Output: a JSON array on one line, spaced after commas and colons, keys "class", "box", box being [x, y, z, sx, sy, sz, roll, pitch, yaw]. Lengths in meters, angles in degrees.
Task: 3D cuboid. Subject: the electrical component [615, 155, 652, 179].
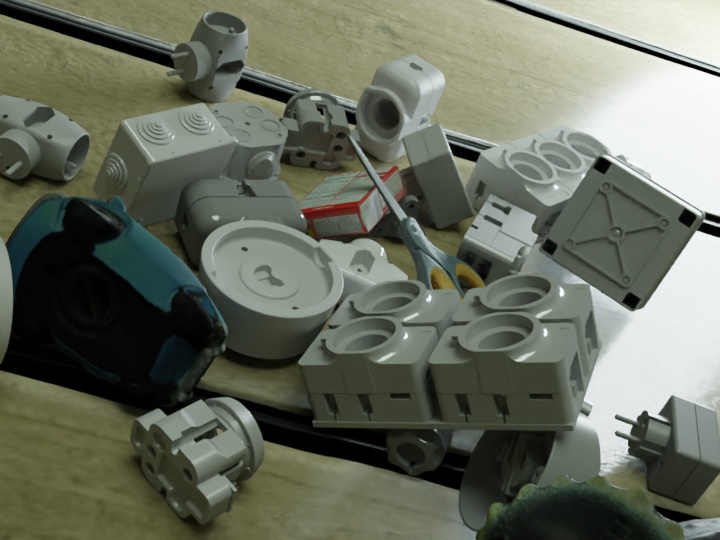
[{"class": "electrical component", "box": [0.292, -0.093, 1.150, 0.062, 0.048, 0.048, 18, 36, -17]}]

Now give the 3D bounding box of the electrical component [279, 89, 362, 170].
[{"class": "electrical component", "box": [-0.042, -0.135, 1.021, 0.078, 0.058, 0.057, 7, 42, -20]}]

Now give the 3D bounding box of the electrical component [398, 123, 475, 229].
[{"class": "electrical component", "box": [0.055, -0.079, 0.995, 0.076, 0.083, 0.047, -21, 42, 7]}]

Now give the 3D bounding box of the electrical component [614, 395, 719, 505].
[{"class": "electrical component", "box": [0.234, 0.133, 0.836, 0.077, 0.047, 0.065, 20, 37, -2]}]

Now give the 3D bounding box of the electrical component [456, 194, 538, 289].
[{"class": "electrical component", "box": [0.122, -0.019, 0.966, 0.056, 0.050, 0.089, 27, 37, 7]}]

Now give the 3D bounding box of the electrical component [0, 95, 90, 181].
[{"class": "electrical component", "box": [-0.272, -0.099, 0.870, 0.077, 0.043, 0.079, 25, 37, 4]}]

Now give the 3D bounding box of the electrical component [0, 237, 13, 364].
[{"class": "electrical component", "box": [-0.261, 0.020, 0.686, 0.064, 0.099, 0.099, 2, 41, -35]}]

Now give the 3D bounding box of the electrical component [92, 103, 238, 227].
[{"class": "electrical component", "box": [-0.159, -0.084, 0.865, 0.100, 0.099, 0.048, -22, 68, -43]}]

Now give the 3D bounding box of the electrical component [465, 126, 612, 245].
[{"class": "electrical component", "box": [0.188, -0.089, 1.077, 0.150, 0.061, 0.089, -22, 55, -43]}]

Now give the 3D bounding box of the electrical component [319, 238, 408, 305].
[{"class": "electrical component", "box": [0.000, 0.000, 0.885, 0.077, 0.043, 0.079, 23, 37, 1]}]

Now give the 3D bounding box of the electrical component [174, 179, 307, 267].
[{"class": "electrical component", "box": [-0.095, -0.035, 0.872, 0.095, 0.053, 0.059, -2, 43, -29]}]

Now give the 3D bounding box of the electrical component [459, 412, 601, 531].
[{"class": "electrical component", "box": [0.117, 0.135, 0.735, 0.064, 0.099, 0.099, 17, 36, -18]}]

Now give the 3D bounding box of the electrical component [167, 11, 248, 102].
[{"class": "electrical component", "box": [-0.152, -0.201, 1.031, 0.079, 0.077, 0.043, -22, 56, -43]}]

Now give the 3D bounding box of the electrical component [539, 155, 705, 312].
[{"class": "electrical component", "box": [0.240, -0.035, 0.990, 0.109, 0.108, 0.056, 35, 15, 17]}]

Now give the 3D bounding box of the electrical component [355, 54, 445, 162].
[{"class": "electrical component", "box": [0.035, -0.157, 1.055, 0.054, 0.095, 0.059, 36, 39, 18]}]

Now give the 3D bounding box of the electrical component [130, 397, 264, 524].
[{"class": "electrical component", "box": [-0.098, 0.115, 0.681, 0.057, 0.058, 0.078, -25, 57, -41]}]

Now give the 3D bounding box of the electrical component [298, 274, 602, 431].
[{"class": "electrical component", "box": [0.063, 0.056, 0.752, 0.186, 0.060, 0.105, -3, 26, 25]}]

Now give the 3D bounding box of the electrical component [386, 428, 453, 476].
[{"class": "electrical component", "box": [0.046, 0.113, 0.768, 0.043, 0.043, 0.062, 27, 35, 7]}]

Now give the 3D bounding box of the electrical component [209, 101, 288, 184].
[{"class": "electrical component", "box": [-0.106, -0.110, 0.962, 0.080, 0.051, 0.080, 14, 37, -11]}]

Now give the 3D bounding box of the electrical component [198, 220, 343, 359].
[{"class": "electrical component", "box": [-0.073, 0.020, 0.809, 0.108, 0.060, 0.108, 14, 37, -11]}]
